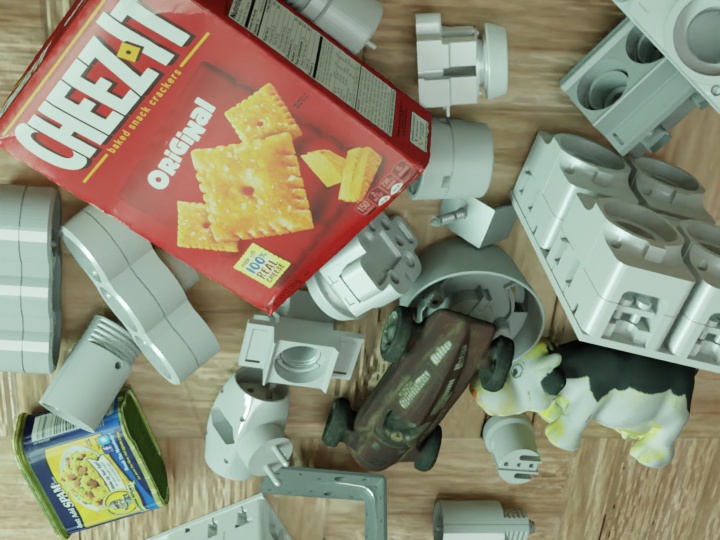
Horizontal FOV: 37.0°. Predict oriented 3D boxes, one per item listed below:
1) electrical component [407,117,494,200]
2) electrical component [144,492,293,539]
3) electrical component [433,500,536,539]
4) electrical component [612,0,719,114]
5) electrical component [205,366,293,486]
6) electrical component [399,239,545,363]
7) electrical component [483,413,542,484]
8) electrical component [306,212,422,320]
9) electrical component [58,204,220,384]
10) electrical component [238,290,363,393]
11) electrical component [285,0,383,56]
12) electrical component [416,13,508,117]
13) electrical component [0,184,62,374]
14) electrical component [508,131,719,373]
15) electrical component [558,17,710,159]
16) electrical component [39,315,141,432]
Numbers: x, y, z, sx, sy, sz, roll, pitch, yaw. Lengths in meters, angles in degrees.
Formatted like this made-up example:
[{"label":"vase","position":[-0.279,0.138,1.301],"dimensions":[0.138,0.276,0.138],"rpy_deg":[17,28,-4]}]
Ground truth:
[{"label":"electrical component","position":[0.058,-0.073,0.708],"dimensions":[0.047,0.055,0.055],"rpy_deg":[1,120,-11]},{"label":"electrical component","position":[-0.140,0.271,0.880],"dimensions":[0.186,0.060,0.105],"rpy_deg":[-23,120,7]},{"label":"electrical component","position":[0.104,0.211,0.882],"dimensions":[0.081,0.043,0.043],"rpy_deg":[2,120,-8]},{"label":"electrical component","position":[0.187,-0.185,0.603],"dimensions":[0.105,0.060,0.186],"rpy_deg":[-43,85,17]},{"label":"electrical component","position":[-0.075,0.125,0.794],"dimensions":[0.043,0.079,0.077],"rpy_deg":[-1,124,-39]},{"label":"electrical component","position":[0.076,0.028,0.761],"dimensions":[0.099,0.064,0.099],"rpy_deg":[-3,121,-5]},{"label":"electrical component","position":[0.120,0.139,0.841],"dimensions":[0.040,0.046,0.040],"rpy_deg":[-3,120,-5]},{"label":"electrical component","position":[0.000,0.000,0.735],"dimensions":[0.057,0.078,0.058],"rpy_deg":[-31,102,34]},{"label":"electrical component","position":[-0.135,0.004,0.732],"dimensions":[0.074,0.052,0.138],"rpy_deg":[-40,118,-20]},{"label":"electrical component","position":[-0.042,0.047,0.759],"dimensions":[0.081,0.063,0.042],"rpy_deg":[9,130,-11]},{"label":"electrical component","position":[-0.022,-0.162,0.654],"dimensions":[0.078,0.040,0.040],"rpy_deg":[31,112,-21]},{"label":"electrical component","position":[0.064,-0.131,0.680],"dimensions":[0.055,0.048,0.066],"rpy_deg":[-2,120,4]},{"label":"electrical component","position":[-0.241,0.007,0.720],"dimensions":[0.074,0.052,0.138],"rpy_deg":[4,120,-8]},{"label":"electrical component","position":[0.171,-0.020,0.674],"dimensions":[0.105,0.186,0.060],"rpy_deg":[13,117,-14]},{"label":"electrical component","position":[0.198,-0.133,0.682],"dimensions":[0.121,0.078,0.063],"rpy_deg":[-44,137,17]},{"label":"electrical component","position":[-0.185,0.068,0.756],"dimensions":[0.043,0.043,0.081],"rpy_deg":[38,68,-24]}]
